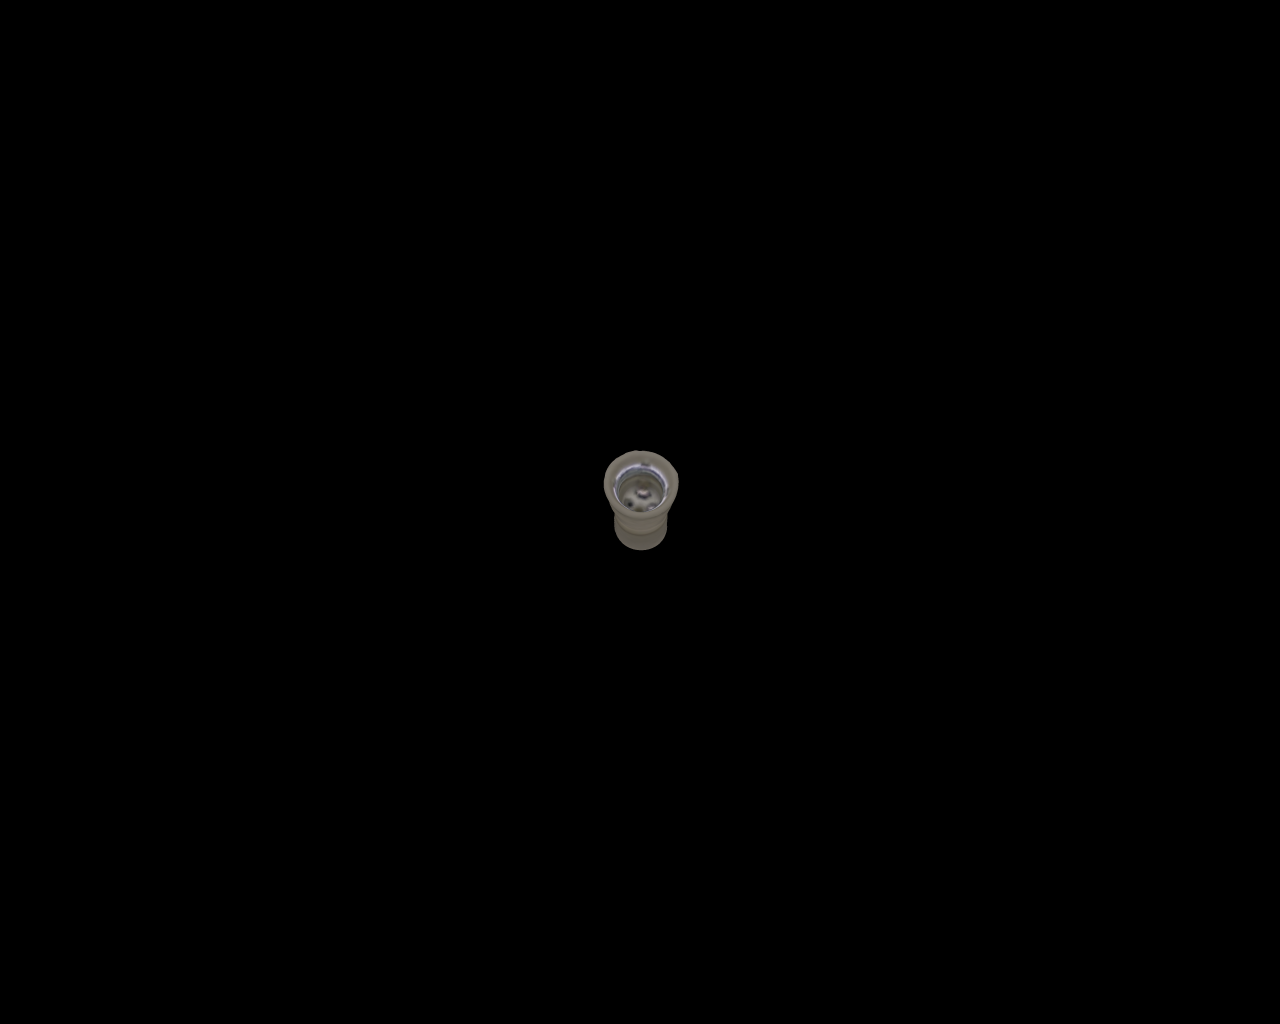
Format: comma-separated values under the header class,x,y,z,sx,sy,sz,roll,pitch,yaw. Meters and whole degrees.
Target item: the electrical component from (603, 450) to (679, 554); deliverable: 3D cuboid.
class,x,y,z,sx,sy,sz,roll,pitch,yaw
electrical component,0.001,-0.003,0.650,0.044,0.044,0.065,0,-28,0
